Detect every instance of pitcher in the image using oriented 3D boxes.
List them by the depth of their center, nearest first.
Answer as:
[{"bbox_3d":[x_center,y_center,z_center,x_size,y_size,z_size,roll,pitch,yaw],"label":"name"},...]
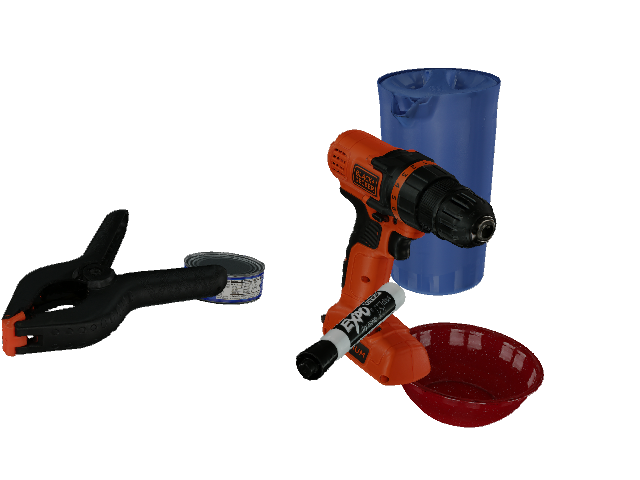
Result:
[{"bbox_3d":[0.138,-0.071,1.202,0.149,0.243,0.145,-5,22,-9],"label":"pitcher"}]

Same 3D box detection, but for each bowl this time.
[{"bbox_3d":[0.148,0.147,1.117,0.162,0.055,0.162,4,24,-2],"label":"bowl"}]

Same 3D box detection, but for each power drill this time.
[{"bbox_3d":[0.064,0.019,0.866,0.057,0.188,0.185,-8,28,-31],"label":"power drill"}]

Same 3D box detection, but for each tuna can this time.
[{"bbox_3d":[-0.103,0.039,1.128,0.086,0.034,0.086,6,14,-2],"label":"tuna can"}]

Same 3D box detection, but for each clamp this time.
[{"bbox_3d":[-0.167,0.029,0.783,0.171,0.039,0.120,-21,38,-40],"label":"clamp"}]

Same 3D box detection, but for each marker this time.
[{"bbox_3d":[0.020,0.056,0.673,0.020,0.020,0.120,0,19,31],"label":"marker"}]
